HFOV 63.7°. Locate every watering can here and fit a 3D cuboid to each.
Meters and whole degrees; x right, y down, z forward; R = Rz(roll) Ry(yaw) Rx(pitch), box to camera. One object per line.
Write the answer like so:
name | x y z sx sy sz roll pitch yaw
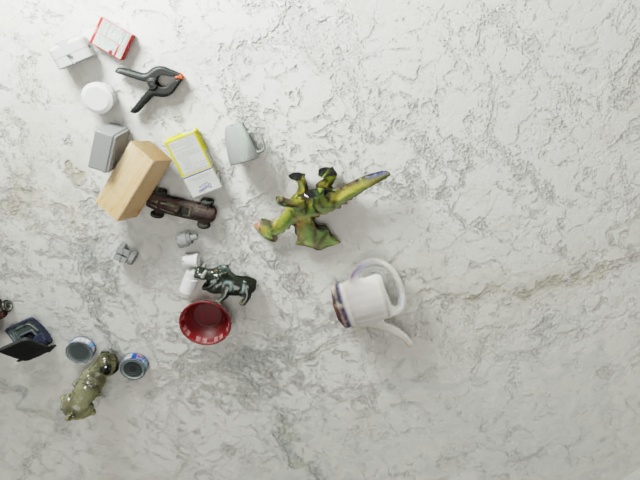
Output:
watering can | 0.162 0.218 1.593 0.224 0.106 0.342 -16 111 6

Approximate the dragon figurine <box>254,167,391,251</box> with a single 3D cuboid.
dragon figurine | 0.005 -0.075 1.491 0.410 0.125 0.237 -6 130 2
